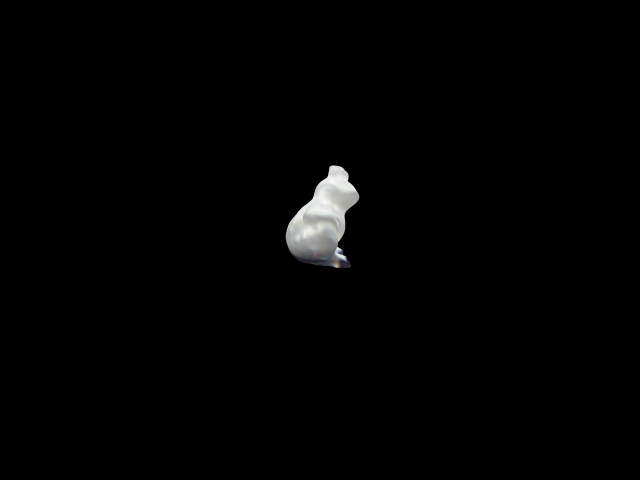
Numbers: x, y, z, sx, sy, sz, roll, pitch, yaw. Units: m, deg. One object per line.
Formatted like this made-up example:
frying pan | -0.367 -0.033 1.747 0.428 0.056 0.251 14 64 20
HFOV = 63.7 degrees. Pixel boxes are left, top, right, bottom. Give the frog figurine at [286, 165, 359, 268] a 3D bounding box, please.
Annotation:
frog figurine | 0.003 -0.043 0.850 0.122 0.158 0.138 1 9 9
